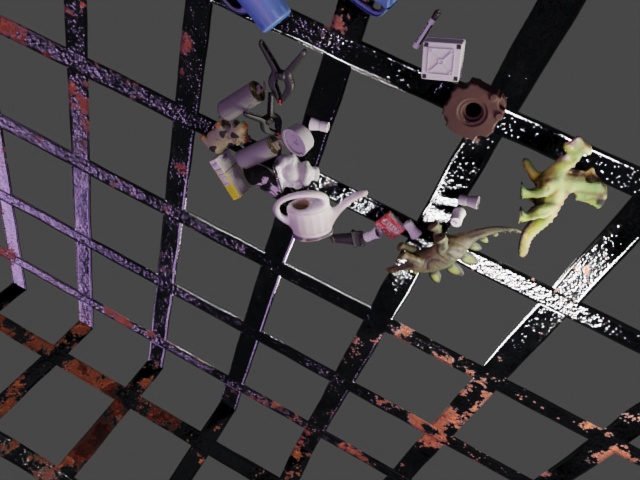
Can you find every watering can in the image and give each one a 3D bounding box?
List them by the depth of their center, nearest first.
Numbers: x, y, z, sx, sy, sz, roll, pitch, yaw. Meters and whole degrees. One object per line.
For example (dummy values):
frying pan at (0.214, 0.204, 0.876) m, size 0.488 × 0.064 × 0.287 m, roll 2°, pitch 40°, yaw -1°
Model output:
watering can at (0.006, -0.094, 1.875) m, size 0.347 × 0.106 × 0.219 m, roll -4°, pitch -44°, yaw 6°

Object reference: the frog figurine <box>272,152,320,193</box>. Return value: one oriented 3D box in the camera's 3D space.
frog figurine at (-0.086, -0.248, 1.843) m, size 0.160 × 0.136 × 0.124 m, roll -16°, pitch 16°, yaw -6°

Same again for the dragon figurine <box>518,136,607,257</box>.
dragon figurine at (0.709, -0.120, 1.509) m, size 0.242 × 0.401 × 0.125 m, roll 0°, pitch 34°, yaw 18°
